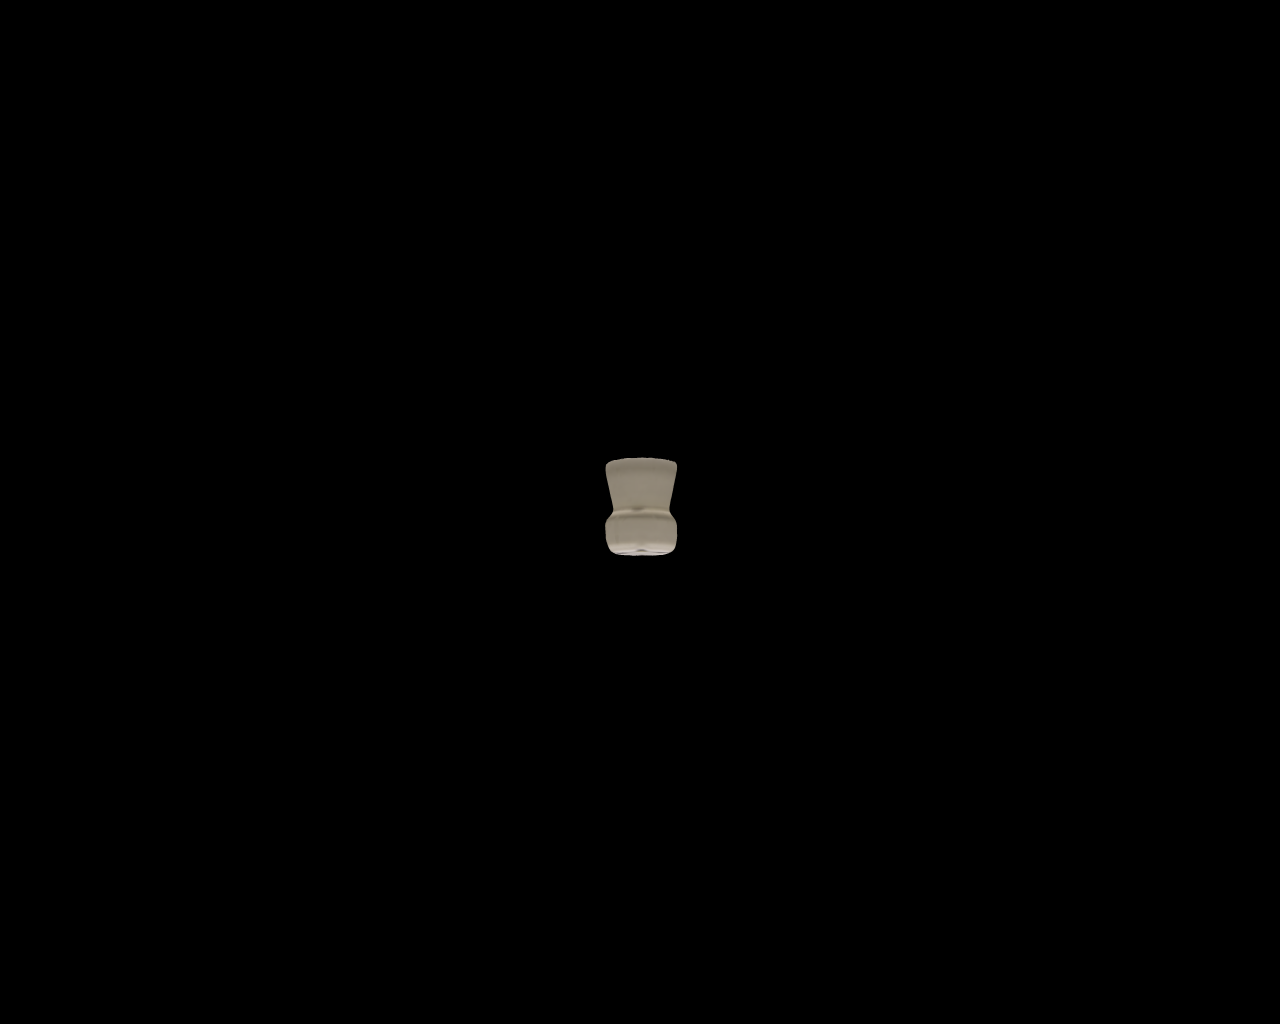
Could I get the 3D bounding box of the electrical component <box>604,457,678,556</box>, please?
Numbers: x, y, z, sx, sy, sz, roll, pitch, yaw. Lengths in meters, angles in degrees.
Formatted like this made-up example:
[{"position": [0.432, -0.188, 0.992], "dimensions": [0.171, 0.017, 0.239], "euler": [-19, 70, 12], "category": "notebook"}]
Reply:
[{"position": [0.001, -0.003, 0.650], "dimensions": [0.045, 0.055, 0.045], "euler": [0, -7, 0], "category": "electrical component"}]
